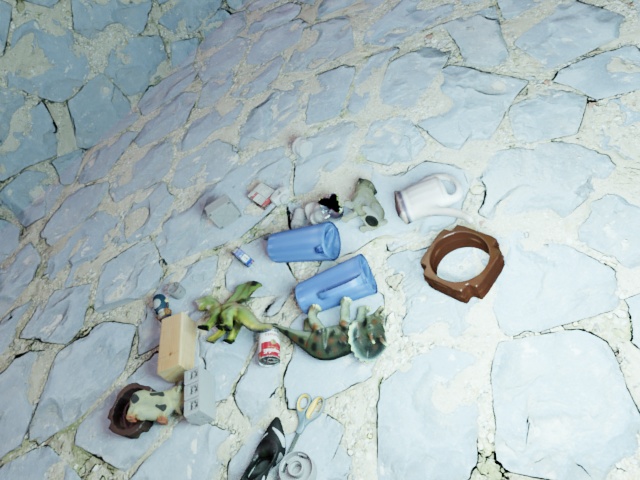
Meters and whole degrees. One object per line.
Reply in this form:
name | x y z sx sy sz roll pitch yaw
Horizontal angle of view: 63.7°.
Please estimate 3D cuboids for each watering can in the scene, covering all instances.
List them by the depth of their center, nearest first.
watering can | 0.354 -0.116 1.646 0.223 0.102 0.355 -22 28 11

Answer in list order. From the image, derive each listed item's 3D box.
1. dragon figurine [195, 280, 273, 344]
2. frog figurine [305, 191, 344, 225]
dragon figurine | -0.277 0.224 1.735 0.408 0.248 0.120 -9 -49 31
frog figurine | 0.006 -0.094 1.866 0.157 0.122 0.140 -40 13 47
